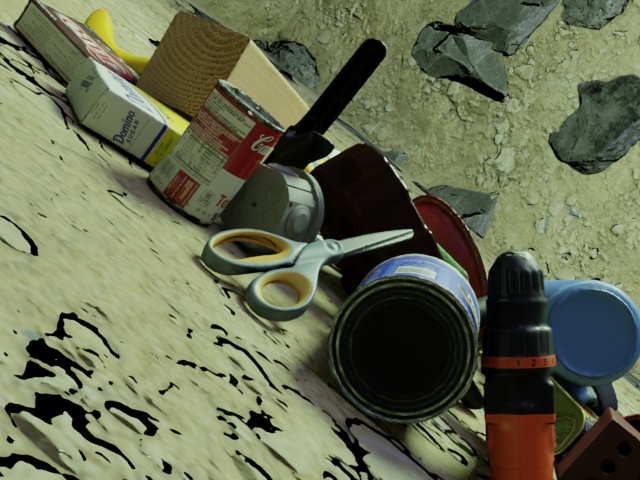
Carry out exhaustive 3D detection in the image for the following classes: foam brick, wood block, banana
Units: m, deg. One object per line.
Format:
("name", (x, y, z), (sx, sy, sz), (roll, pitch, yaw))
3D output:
("foam brick", (0.262, 0.203, 0.979), (0.053, 0.078, 0.051), (40, 8, 6))
("wood block", (-0.086, -0.135, 1.080), (0.090, 0.091, 0.206), (26, -6, 25))
("banana", (-0.213, -0.196, 1.123), (0.198, 0.069, 0.037), (36, -34, 44))

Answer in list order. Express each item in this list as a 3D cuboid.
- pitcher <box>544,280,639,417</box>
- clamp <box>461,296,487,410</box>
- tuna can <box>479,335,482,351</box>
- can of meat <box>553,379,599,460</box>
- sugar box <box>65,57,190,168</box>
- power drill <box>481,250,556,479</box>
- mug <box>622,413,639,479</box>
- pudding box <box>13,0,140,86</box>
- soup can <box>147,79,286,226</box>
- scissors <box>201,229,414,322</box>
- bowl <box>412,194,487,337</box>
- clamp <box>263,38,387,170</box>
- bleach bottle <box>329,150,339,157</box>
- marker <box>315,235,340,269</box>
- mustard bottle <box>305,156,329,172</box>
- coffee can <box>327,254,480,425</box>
("pitcher", (0.279, 0.113, 1.183), (0.149, 0.145, 0.243), (18, -5, 2))
("clamp", (0.106, 0.091, 0.922), (0.171, 0.120, 0.039), (7, 12, -31))
("tuna can", (0.168, 0.081, 1.186), (0.086, 0.086, 0.034), (34, 9, -30))
("can of meat", (0.245, 0.185, 1.071), (0.083, 0.057, 0.102), (35, 9, -36))
("sugar box", (-0.136, -0.089, 0.947), (0.176, 0.048, 0.093), (35, 8, -32))
("power drill", (0.152, 0.102, 0.822), (0.057, 0.184, 0.187), (0, -2, 12))
("mug", (0.349, 0.241, 1.144), (0.081, 0.093, 0.117), (22, 49, -77))
("pudding box", (-0.230, -0.177, 1.031), (0.114, 0.039, 0.089), (43, 11, 26))
("soup can", (-0.085, -0.071, 0.872), (0.068, 0.102, 0.068), (37, 9, -7))
("scissors", (0.008, 0.023, 0.810), (0.201, 0.016, 0.096), (1, 43, -31))
("bowl", (0.107, 0.037, 1.104), (0.055, 0.162, 0.162), (-18, 40, -23))
("clamp", (-0.022, -0.084, 0.999), (0.036, 0.210, 0.164), (38, 40, -10))
("bleach bottle", (0.026, -0.054, 1.378), (0.102, 0.068, 0.250), (38, 11, -5))
("marker", (-0.007, 0.001, 1.096), (0.121, 0.020, 0.020), (34, 10, -25))
("mustard bottle", (0.008, -0.052, 1.204), (0.192, 0.058, 0.096), (52, 18, 22))
("coffee can", (0.065, 0.068, 0.782), (0.103, 0.103, 0.140), (39, 9, 4))
